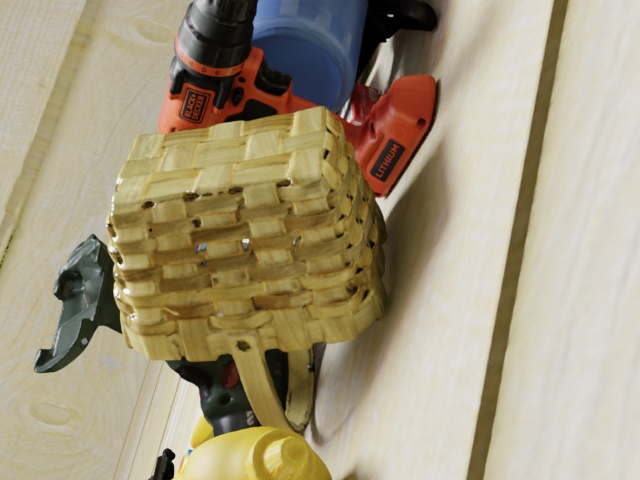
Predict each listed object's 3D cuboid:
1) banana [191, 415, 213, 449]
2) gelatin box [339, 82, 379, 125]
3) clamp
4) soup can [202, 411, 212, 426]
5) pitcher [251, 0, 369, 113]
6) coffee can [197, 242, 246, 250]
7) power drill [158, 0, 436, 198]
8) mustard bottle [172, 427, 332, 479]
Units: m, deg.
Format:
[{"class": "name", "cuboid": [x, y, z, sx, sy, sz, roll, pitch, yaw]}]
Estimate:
[{"class": "banana", "cuboid": [-0.094, 0.152, 1.086, 0.037, 0.069, 0.198, 54, 150, 25]}, {"class": "gelatin box", "cuboid": [0.025, -0.088, 0.960, 0.073, 0.030, 0.089, -89, 22, -57]}, {"class": "clamp", "cuboid": [0.057, -0.197, 0.933, 0.165, 0.036, 0.209, -36, 26, 44]}, {"class": "soup can", "cuboid": [-0.063, 0.117, 0.958, 0.102, 0.068, 0.069, -81, 14, -46]}, {"class": "pitcher", "cuboid": [-0.023, -0.203, 0.900, 0.149, 0.145, 0.242, 73, -163, -45]}, {"class": "coffee can", "cuboid": [-0.121, 0.043, 1.187, 0.103, 0.140, 0.103, -162, 91, -80]}, {"class": "power drill", "cuboid": [-0.016, -0.110, 0.768, 0.185, 0.187, 0.057, 119, 167, -53]}, {"class": "mustard bottle", "cuboid": [-0.044, 0.165, 0.690, 0.192, 0.096, 0.058, 124, 163, -57]}]
